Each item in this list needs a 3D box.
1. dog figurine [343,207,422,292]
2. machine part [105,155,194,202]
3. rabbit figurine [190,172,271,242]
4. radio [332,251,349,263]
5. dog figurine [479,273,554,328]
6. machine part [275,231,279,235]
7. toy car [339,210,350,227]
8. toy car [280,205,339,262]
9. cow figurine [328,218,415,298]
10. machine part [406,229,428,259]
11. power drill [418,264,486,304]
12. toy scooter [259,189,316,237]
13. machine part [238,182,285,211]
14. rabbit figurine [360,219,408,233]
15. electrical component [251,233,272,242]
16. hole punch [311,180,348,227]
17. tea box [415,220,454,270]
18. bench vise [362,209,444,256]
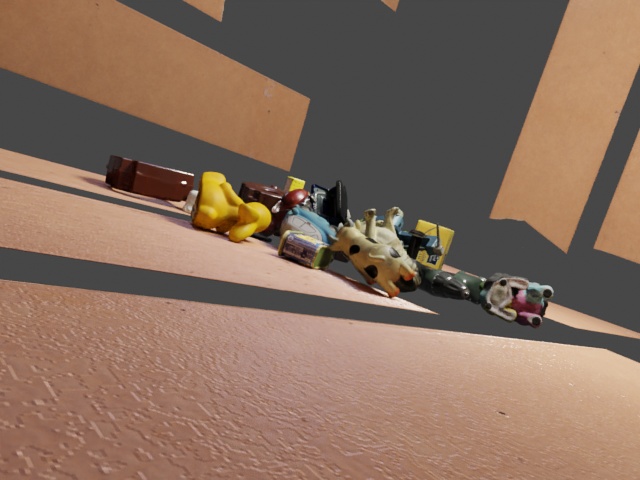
[{"bbox_3d":[0.132,0.042,1.199,0.121,0.190,0.172,-10,-16,-28],"label":"dog figurine"},{"bbox_3d":[-0.454,-0.160,1.428,0.201,0.087,0.201,9,5,-35],"label":"machine part"},{"bbox_3d":[-0.181,-0.063,1.159,0.173,0.121,0.162,17,9,-26],"label":"rabbit figurine"},{"bbox_3d":[-0.003,-0.004,1.440,0.131,0.073,0.230,17,2,-16],"label":"radio"},{"bbox_3d":[0.477,0.146,1.329,0.192,0.108,0.219,16,-1,8],"label":"dog figurine"},{"bbox_3d":[-0.151,-0.062,1.583,0.243,0.079,0.079,17,4,5],"label":"machine part"},{"bbox_3d":[0.002,-0.054,1.630,0.202,0.073,0.056,-15,3,33],"label":"toy car"},{"bbox_3d":[-0.037,-0.007,1.235,0.162,0.109,0.103,34,28,28],"label":"toy car"},{"bbox_3d":[0.092,0.029,1.079,0.127,0.085,0.195,52,-9,-23],"label":"cow figurine"},{"bbox_3d":[0.208,0.044,1.245,0.039,0.138,0.084,21,5,27],"label":"machine part"},{"bbox_3d":[0.327,0.114,1.340,0.207,0.086,0.232,5,9,-38],"label":"power drill"},{"bbox_3d":[-0.071,-0.070,1.378,0.135,0.184,0.075,-3,-54,52],"label":"toy scooter"},{"bbox_3d":[-0.145,-0.118,1.515,0.179,0.056,0.179,16,12,-4],"label":"machine part"},{"bbox_3d":[0.160,0.016,1.544,0.170,0.121,0.159,40,38,11],"label":"rabbit figurine"},{"bbox_3d":[-0.171,-0.033,1.309,0.119,0.047,0.075,18,4,18],"label":"electrical component"},{"bbox_3d":[0.029,-0.098,1.518,0.092,0.142,0.115,-8,-20,15],"label":"hole punch"},{"bbox_3d":[0.298,0.039,1.495,0.098,0.169,0.068,18,2,23],"label":"tea box"},{"bbox_3d":[0.206,0.003,1.356,0.241,0.128,0.223,5,31,37],"label":"bench vise"}]
